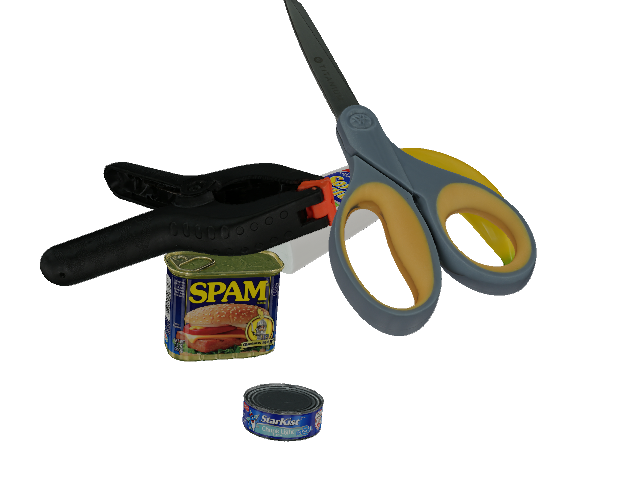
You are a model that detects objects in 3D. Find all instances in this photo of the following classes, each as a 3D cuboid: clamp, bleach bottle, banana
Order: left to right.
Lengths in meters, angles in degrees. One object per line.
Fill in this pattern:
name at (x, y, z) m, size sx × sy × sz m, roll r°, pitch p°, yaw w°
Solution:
clamp at (-0.079, -0.011, 0.630) m, size 0.172 × 0.039 × 0.120 m, roll -1°, pitch 39°, yaw 24°
bleach bottle at (0.025, -0.050, 1.302) m, size 0.250 × 0.068 × 0.103 m, roll -31°, pitch 44°, yaw -33°
banana at (0.104, -0.040, 0.918) m, size 0.037 × 0.070 × 0.198 m, roll 5°, pitch 27°, yaw -45°

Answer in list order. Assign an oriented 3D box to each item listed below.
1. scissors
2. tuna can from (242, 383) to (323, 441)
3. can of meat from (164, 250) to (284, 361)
scissors at (0.037, -0.043, 0.479) m, size 0.096 × 0.202 × 0.016 m, roll 2°, pitch -39°, yaw -10°
tuna can at (-0.040, 0.183, 1.138) m, size 0.086 × 0.034 × 0.086 m, roll 4°, pitch 12°, yaw -1°
can of meat at (-0.086, 0.056, 0.936) m, size 0.102 × 0.084 × 0.057 m, roll -1°, pitch 19°, yaw -18°
